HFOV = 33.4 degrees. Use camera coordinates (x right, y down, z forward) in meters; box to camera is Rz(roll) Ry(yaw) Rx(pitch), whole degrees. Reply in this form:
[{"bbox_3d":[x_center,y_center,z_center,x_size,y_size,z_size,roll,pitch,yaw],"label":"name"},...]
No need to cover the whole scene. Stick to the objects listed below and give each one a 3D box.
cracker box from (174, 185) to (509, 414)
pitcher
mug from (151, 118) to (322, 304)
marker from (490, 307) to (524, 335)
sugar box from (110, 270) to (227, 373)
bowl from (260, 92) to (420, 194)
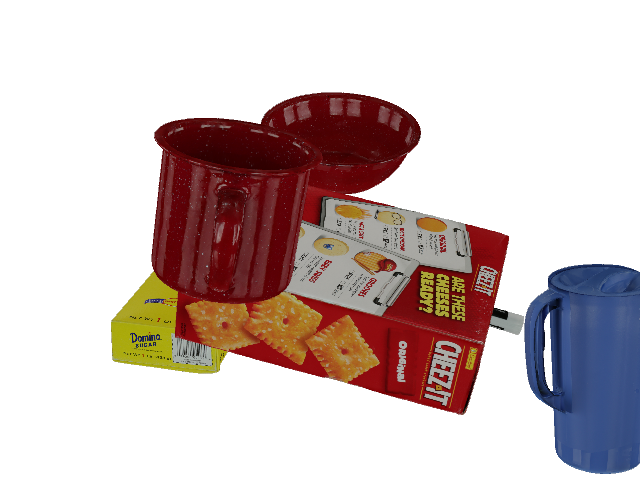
[{"bbox_3d":[0.021,0.034,0.793,0.214,0.072,0.164,15,30,9],"label":"cracker box"},{"bbox_3d":[0.335,0.158,1.308,0.149,0.243,0.144,4,16,22],"label":"pitcher"},{"bbox_3d":[-0.050,-0.012,0.589,0.093,0.081,0.117,7,22,-7],"label":"mug"},{"bbox_3d":[0.130,0.062,1.001,0.121,0.020,0.020,17,1,3],"label":"marker"},{"bbox_3d":[-0.111,0.054,0.949,0.093,0.048,0.176,6,25,9],"label":"sugar box"},{"bbox_3d":[0.019,-0.093,1.085,0.162,0.055,0.162,2,33,-2],"label":"bowl"}]
